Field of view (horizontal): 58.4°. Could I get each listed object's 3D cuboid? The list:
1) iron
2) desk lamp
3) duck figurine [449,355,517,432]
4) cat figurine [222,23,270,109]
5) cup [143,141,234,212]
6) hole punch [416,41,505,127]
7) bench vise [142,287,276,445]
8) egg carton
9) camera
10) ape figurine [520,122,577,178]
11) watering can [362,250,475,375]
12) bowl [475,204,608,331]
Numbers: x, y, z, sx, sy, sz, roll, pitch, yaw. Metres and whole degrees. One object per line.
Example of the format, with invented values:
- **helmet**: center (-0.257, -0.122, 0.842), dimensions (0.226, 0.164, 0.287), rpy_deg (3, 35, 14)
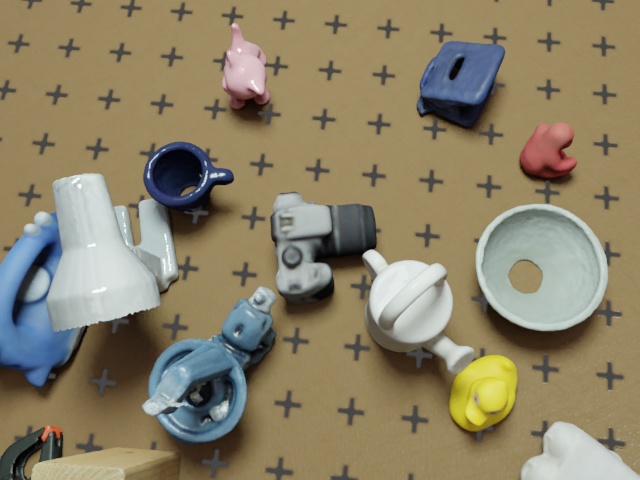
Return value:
- **iron**: center (-0.368, 0.050, 0.735), dimensions (0.118, 0.141, 0.258), rpy_deg (14, 75, 6)
- **desk lamp**: center (-0.255, 0.019, 0.703), dimensions (0.118, 0.213, 0.203), rpy_deg (-13, 74, -2)
- **duck figurine**: center (0.209, 0.189, 0.709), dimensions (0.077, 0.086, 0.105), rpy_deg (38, 79, 11)
- **cat figurine**: center (-0.110, -0.249, 0.824), dimensions (0.067, 0.118, 0.128), rpy_deg (-10, 74, -1)
- **cup**: center (-0.171, -0.076, 0.789), dimensions (0.117, 0.095, 0.092), rpy_deg (0, 74, 2)
- **hole punch**: center (0.200, -0.232, 0.825), dimensions (0.101, 0.091, 0.109), rpy_deg (24, 76, 8)
- **bench vise**: center (-0.134, 0.138, 0.663), dimensions (0.121, 0.220, 0.207), rpy_deg (15, 75, 6)
- **egg carton**: center (0.320, 0.298, 0.684), dimensions (0.150, 0.069, 0.107), rpy_deg (37, 79, 11)
- **camera**: center (0.007, 0.003, 0.759), dimensions (0.137, 0.101, 0.143), rpy_deg (-6, 74, 0)
- **ape figurine**: center (0.322, -0.130, 0.793), dimensions (0.076, 0.092, 0.078), rpy_deg (-12, 74, -2)
- **watering can**: center (0.114, 0.080, 0.686), dimensions (0.172, 0.194, 0.101), rpy_deg (29, 77, 9)
- **bowl**: center (0.281, 0.042, 0.755), dimensions (0.167, 0.075, 0.167), rpy_deg (0, 74, 1)
